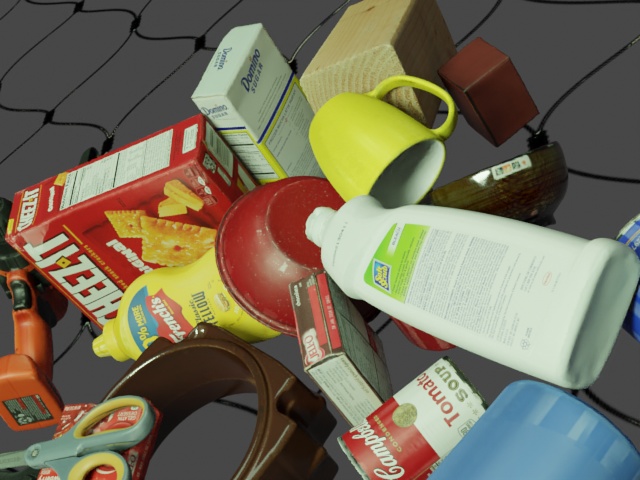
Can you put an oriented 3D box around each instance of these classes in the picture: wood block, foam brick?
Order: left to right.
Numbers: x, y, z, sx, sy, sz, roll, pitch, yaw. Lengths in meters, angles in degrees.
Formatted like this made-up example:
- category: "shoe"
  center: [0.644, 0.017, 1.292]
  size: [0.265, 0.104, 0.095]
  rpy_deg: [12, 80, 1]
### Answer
- category: "wood block"
  center: [0.061, -0.163, 0.995]
  size: [0.091, 0.090, 0.206]
  rpy_deg: [-18, 23, 23]
- category: "foam brick"
  center: [0.152, -0.134, 0.965]
  size: [0.051, 0.078, 0.053]
  rpy_deg: [-40, 41, 1]

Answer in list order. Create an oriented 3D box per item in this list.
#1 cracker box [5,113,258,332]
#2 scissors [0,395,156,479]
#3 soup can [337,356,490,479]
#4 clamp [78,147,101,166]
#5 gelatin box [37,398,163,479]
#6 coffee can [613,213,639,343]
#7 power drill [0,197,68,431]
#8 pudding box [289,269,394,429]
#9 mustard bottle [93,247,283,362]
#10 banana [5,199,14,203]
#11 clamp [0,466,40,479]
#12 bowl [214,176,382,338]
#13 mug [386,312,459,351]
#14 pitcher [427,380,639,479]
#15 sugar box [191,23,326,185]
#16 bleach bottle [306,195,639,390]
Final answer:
- category: "cracker box"
  center: [-0.159, -0.007, 1.008]
  size: [0.214, 0.164, 0.072]
  rpy_deg: [-20, 42, 19]
- category: "scissors"
  center: [-0.210, 0.179, 0.813]
  size: [0.202, 0.016, 0.096]
  rpy_deg: [-26, 44, 18]
- category: "soup can"
  center: [0.073, 0.141, 0.780]
  size: [0.102, 0.068, 0.069]
  rpy_deg: [-38, 41, -1]
- category: "clamp"
  center: [-0.274, -0.018, 1.197]
  size: [0.210, 0.036, 0.165]
  rpy_deg: [-49, 42, -12]
- category: "gelatin box"
  center: [-0.172, 0.164, 0.833]
  size: [0.089, 0.030, 0.073]
  rpy_deg: [-10, 49, 31]
- category: "coffee can"
  center: [0.265, 0.049, 0.698]
  size: [0.103, 0.102, 0.140]
  rpy_deg: [-39, 40, -1]
- category: "power drill"
  center: [-0.287, 0.073, 1.028]
  size: [0.057, 0.184, 0.187]
  rpy_deg: [-12, 51, 2]
- category: "pudding box"
  center: [0.019, 0.090, 0.829]
  size: [0.039, 0.113, 0.090]
  rpy_deg: [-26, 42, 14]
- category: "mustard bottle"
  center: [-0.125, 0.068, 0.972]
  size: [0.192, 0.096, 0.058]
  rpy_deg: [-22, 7, 20]
- category: "banana"
  center: [-0.387, 0.021, 1.247]
  size: [0.070, 0.037, 0.197]
  rpy_deg: [-28, 38, 37]
- category: "clamp"
  center: [-0.265, 0.228, 0.967]
  size: [0.171, 0.039, 0.120]
  rpy_deg: [-30, 47, 4]
- category: "bowl"
  center: [-0.006, 0.001, 0.904]
  size: [0.162, 0.055, 0.162]
  rpy_deg: [7, 57, -11]
- category: "mug"
  center: [0.092, 0.042, 0.845]
  size: [0.093, 0.081, 0.117]
  rpy_deg: [-38, 41, 0]
- category: "pitcher"
  center: [0.091, 0.210, 0.671]
  size: [0.149, 0.145, 0.242]
  rpy_deg: [29, 69, 34]
- category: "sugar box"
  center: [-0.045, -0.108, 1.006]
  size: [0.048, 0.176, 0.093]
  rpy_deg: [-2, 51, 36]
- category: "bleach bottle"
  center: [0.090, 0.016, 0.753]
  size: [0.251, 0.068, 0.102]
  rpy_deg: [22, 92, 41]
